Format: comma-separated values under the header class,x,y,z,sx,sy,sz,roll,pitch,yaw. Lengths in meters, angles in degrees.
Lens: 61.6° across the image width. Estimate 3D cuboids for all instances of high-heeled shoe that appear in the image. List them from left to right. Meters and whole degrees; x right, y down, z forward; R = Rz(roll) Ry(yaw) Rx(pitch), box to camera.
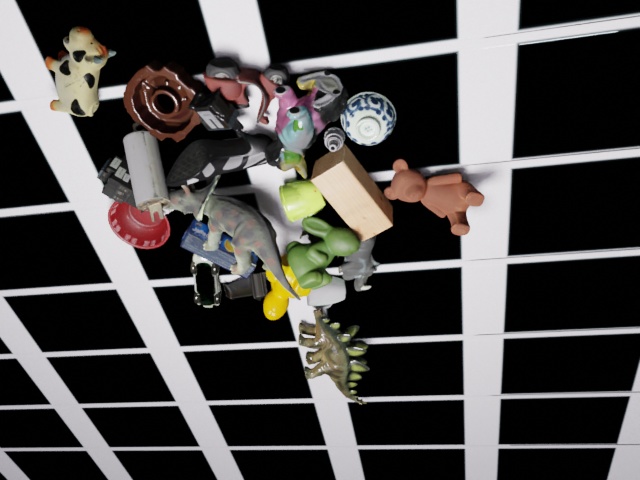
class,x,y,z,sx,sy,sz,roll,pitch,yaw
high-heeled shoe,-0.221,-0.173,1.227,0.249,0.086,0.145,-27,155,16

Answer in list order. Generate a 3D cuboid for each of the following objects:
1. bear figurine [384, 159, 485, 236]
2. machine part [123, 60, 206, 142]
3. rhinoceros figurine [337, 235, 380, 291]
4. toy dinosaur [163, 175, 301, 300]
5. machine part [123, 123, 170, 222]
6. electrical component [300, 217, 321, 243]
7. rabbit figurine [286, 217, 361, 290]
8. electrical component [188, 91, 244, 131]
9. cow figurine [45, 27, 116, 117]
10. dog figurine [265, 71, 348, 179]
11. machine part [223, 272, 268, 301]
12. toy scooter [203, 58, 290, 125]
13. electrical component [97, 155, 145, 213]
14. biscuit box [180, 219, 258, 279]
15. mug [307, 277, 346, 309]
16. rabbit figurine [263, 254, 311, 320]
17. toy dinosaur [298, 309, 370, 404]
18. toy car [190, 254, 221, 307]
class,x,y,z,sx,sy,sz,roll,pitch,yaw
bear figurine,0.253,-0.104,1.222,0.196,0.132,0.120,13,123,-11
machine part,-0.338,-0.306,1.182,0.179,0.056,0.179,4,128,5
rhinoceros figurine,0.101,0.050,1.398,0.112,0.073,0.190,-1,126,-6
toy dinosaur,-0.186,-0.029,1.270,0.405,0.131,0.192,30,139,14
machine part,-0.396,-0.158,1.226,0.079,0.079,0.243,-20,79,21
electrical component,-0.001,-0.004,1.383,0.078,0.045,0.102,-44,118,1
rabbit figurine,0.014,0.022,1.292,0.170,0.159,0.121,-31,158,13
electrical component,-0.214,-0.261,1.144,0.075,0.048,0.119,7,153,31
cow figurine,-0.509,-0.355,1.147,0.127,0.085,0.194,17,125,1
dog figurine,-0.031,-0.237,1.165,0.191,0.109,0.219,-26,151,-18
machine part,-0.206,0.135,1.502,0.139,0.039,0.084,-11,89,25
toy scooter,-0.156,-0.311,1.146,0.184,0.075,0.135,6,132,-1
electrical component,-0.457,-0.141,1.286,0.134,0.115,0.058,32,124,-18
biscuit box,-0.264,0.024,1.424,0.202,0.059,0.062,28,127,-15
mug,0.017,0.147,1.473,0.107,0.081,0.109,-3,123,-3
rabbit figurine,-0.102,0.125,1.422,0.122,0.162,0.173,21,105,-11
toy dinosaur,0.049,0.361,1.621,0.199,0.105,0.470,-6,131,8
toy car,-0.317,0.112,1.503,0.074,0.056,0.201,2,129,-3
